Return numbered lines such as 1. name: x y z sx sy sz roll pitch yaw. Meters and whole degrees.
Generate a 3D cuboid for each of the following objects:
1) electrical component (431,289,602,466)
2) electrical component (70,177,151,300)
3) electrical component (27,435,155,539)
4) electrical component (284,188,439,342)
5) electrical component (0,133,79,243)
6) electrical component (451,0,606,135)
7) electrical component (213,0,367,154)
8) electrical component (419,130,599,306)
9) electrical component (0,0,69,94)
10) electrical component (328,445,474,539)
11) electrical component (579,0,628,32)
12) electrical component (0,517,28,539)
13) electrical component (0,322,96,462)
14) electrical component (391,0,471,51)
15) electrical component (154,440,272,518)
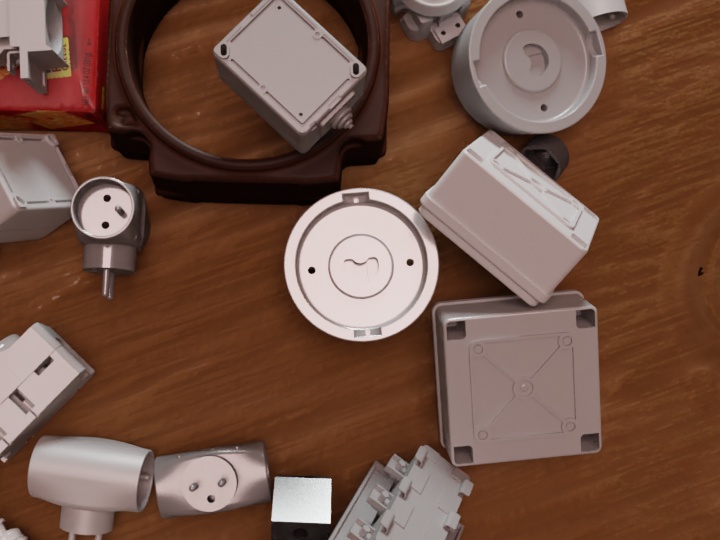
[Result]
1. electrical component: 0.110 0.075 0.755 0.109 0.056 0.108 -5 101 -3
2. electrical component: -0.176 -0.019 0.761 0.043 0.077 0.079 2 82 -3
3. electrical component: -0.189 0.160 0.751 0.077 0.043 0.079 7 92 4
4. electrical component: 0.000 0.000 0.774 0.108 0.060 0.108 0 82 -2
5. electrical component: -0.245 -0.056 0.763 0.061 0.096 0.061 -31 83 21
6. electrical component: 0.120 -0.151 0.798 0.108 0.060 0.108 0 90 -16
7. electrical component: -0.041 -0.123 0.704 0.096 0.061 0.061 43 82 4
8. electrical component: 0.107 -0.040 0.757 0.109 0.109 0.056 40 112 3
9. electrical component: -0.234 -0.162 0.725 0.064 0.042 0.081 -4 84 1
10. electrical component: 0.029 0.173 0.712 0.079 0.121 0.063 36 118 3
11. electrical component: 0.173 -0.226 0.824 0.043 0.043 0.081 -13 82 -4
12. electrical component: -0.232 0.208 0.743 0.040 0.040 0.078 -33 84 -7
13. electrical component: -0.241 0.084 0.756 0.056 0.050 0.089 43 82 3
14. electrical component: 0.053 -0.211 0.809 0.058 0.057 0.078 -29 84 -6
15. electrical component: -0.102 0.145 0.739 0.077 0.079 0.043 -8 84 -4
